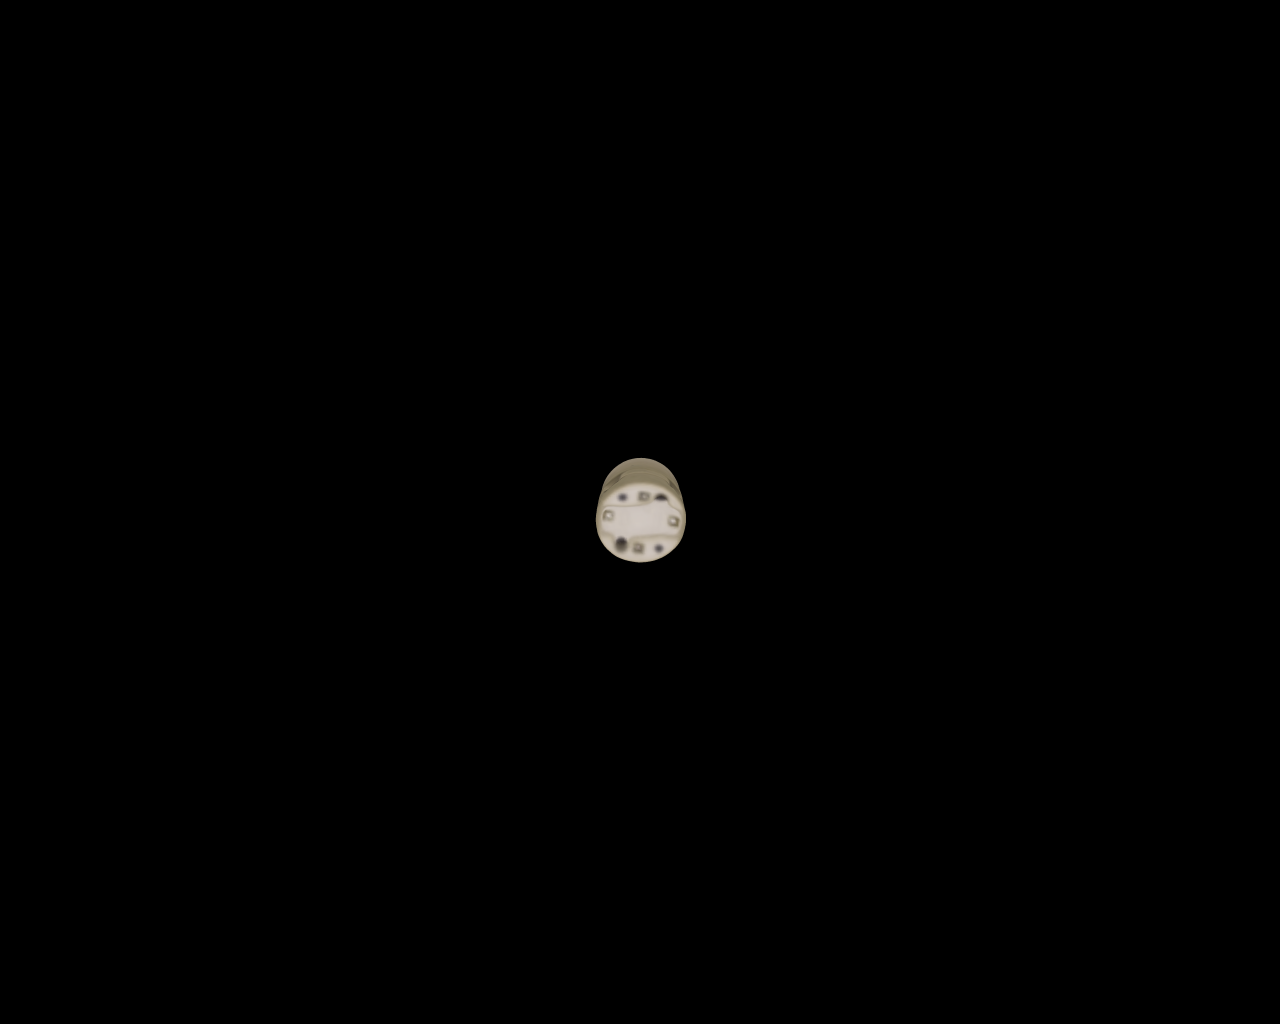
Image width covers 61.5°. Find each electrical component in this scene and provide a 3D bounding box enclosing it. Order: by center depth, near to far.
[{"bbox_3d":[0.001,-0.003,0.650,0.055,0.055,0.047,0,24,0],"label":"electrical component"}]
